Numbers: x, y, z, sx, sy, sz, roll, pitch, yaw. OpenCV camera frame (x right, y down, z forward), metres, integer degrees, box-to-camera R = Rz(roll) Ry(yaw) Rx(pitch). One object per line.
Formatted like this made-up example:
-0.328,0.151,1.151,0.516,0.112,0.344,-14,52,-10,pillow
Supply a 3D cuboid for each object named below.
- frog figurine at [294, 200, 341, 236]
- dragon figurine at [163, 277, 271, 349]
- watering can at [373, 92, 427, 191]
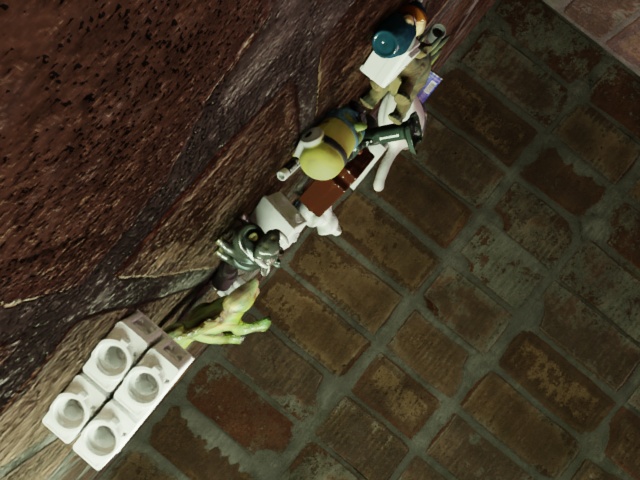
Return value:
0.005,-0.077,1.525,0.120,0.160,0.139,-53,178,27,frog figurine
-0.262,0.180,1.060,0.406,0.123,0.242,-31,164,23,dragon figurine
0.215,-0.300,1.431,0.224,0.104,0.347,4,98,-66,watering can
